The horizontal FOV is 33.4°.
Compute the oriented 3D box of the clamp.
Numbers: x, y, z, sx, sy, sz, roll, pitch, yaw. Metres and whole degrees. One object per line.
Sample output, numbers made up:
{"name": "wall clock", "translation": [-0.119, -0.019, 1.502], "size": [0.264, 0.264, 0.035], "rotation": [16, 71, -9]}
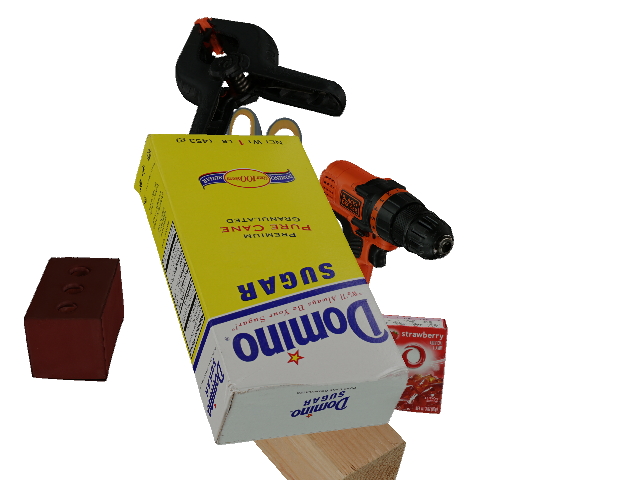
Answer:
{"name": "clamp", "translation": [-0.051, -0.116, 0.771], "size": [0.120, 0.171, 0.039], "rotation": [-16, -45, 0]}

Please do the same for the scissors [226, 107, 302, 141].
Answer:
{"name": "scissors", "translation": [-0.055, -0.056, 1.210], "size": [0.096, 0.202, 0.016], "rotation": [-12, -7, -15]}

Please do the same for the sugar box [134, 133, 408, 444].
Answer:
{"name": "sugar box", "translation": [-0.030, 0.016, 0.547], "size": [0.093, 0.048, 0.176], "rotation": [-3, 44, -25]}

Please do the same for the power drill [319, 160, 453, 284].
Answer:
{"name": "power drill", "translation": [0.057, 0.030, 1.070], "size": [0.057, 0.188, 0.185], "rotation": [-9, 29, -32]}

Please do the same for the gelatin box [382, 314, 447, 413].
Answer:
{"name": "gelatin box", "translation": [0.055, 0.098, 0.857], "size": [0.089, 0.073, 0.030], "rotation": [4, 14, 3]}

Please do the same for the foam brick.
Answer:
{"name": "foam brick", "translation": [-0.169, 0.054, 0.742], "size": [0.053, 0.051, 0.078], "rotation": [1, 31, -1]}

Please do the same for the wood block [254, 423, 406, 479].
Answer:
{"name": "wood block", "translation": [-0.015, 0.192, 1.148], "size": [0.090, 0.090, 0.206], "rotation": [-23, 50, -33]}
